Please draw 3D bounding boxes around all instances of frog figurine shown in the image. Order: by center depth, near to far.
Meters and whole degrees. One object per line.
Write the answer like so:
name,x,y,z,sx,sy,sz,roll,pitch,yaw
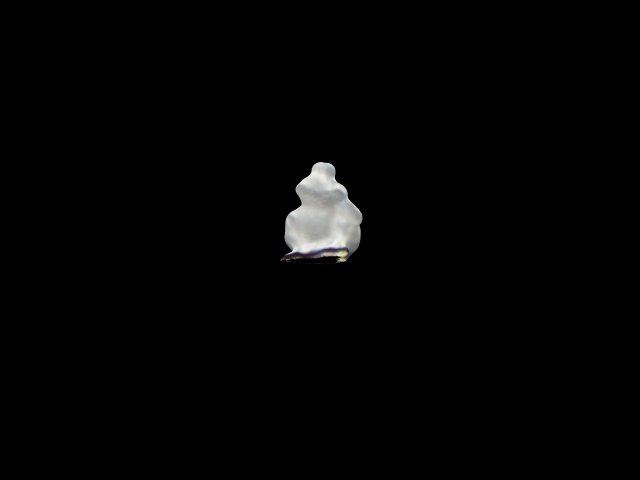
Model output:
frog figurine,0.003,-0.043,0.850,0.136,0.161,0.122,-13,-19,42
